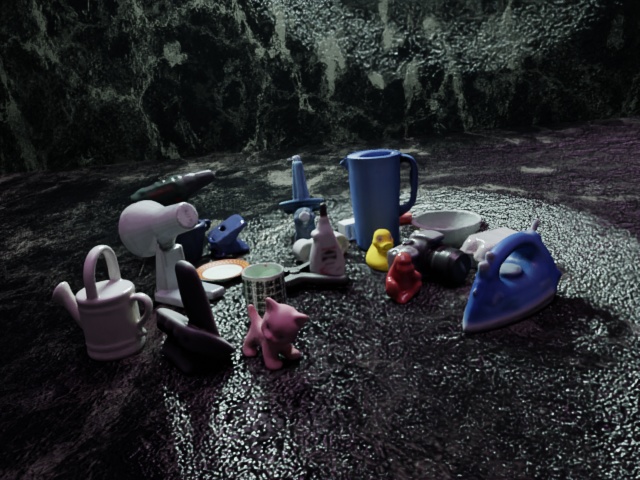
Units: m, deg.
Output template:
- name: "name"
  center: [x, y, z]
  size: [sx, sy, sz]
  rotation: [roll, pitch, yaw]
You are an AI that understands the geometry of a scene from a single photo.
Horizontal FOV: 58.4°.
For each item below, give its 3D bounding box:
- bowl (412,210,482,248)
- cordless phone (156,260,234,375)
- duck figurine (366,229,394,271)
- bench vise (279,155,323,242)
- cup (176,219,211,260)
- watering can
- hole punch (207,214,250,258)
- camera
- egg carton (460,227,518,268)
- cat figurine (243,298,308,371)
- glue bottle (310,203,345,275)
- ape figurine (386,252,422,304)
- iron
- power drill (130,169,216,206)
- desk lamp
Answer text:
- name: "bowl"
  center: [0.307, -0.018, 1.388]
  size: [0.167, 0.075, 0.167]
  rotation: [-5, 18, 2]
- name: "cordless phone"
  center: [-0.219, 0.112, 0.952]
  size: [0.094, 0.185, 0.147]
  rotation: [-20, 23, -39]
- name: "duck figurine"
  center: [0.143, 0.016, 1.311]
  size: [0.077, 0.086, 0.104]
  rotation: [-10, 18, -13]
- name: "bench vise"
  center: [-0.039, -0.111, 1.542]
  size: [0.122, 0.220, 0.206]
  rotation: [-12, 19, -20]
- name: "cup"
  center: [-0.327, -0.001, 1.487]
  size: [0.091, 0.095, 0.118]
  rotation: [10, 23, 39]
- name: "watering can"
  center: [-0.382, 0.105, 1.005]
  size: [0.173, 0.194, 0.100]
  rotation: [-8, 18, -9]
- name: "hole punch"
  center: [-0.244, -0.012, 1.504]
  size: [0.101, 0.091, 0.108]
  rotation: [-13, 19, -21]
- name: "camera"
  center: [0.232, 0.039, 1.190]
  size: [0.143, 0.101, 0.136]
  rotation: [-18, 22, -35]
- name: "egg carton"
  center: [0.389, 0.022, 1.247]
  size: [0.150, 0.069, 0.107]
  rotation: [-13, 19, -22]
- name: "cat figurine"
  center: [-0.076, 0.141, 0.930]
  size: [0.067, 0.118, 0.127]
  rotation: [-21, 23, -40]
- name: "glue bottle"
  center: [0.011, 0.004, 1.242]
  size: [0.078, 0.173, 0.037]
  rotation: [-13, 19, -23]
- name: "ape figurine"
  center: [0.163, 0.069, 1.128]
  size: [0.078, 0.092, 0.076]
  rotation: [-8, 18, -10]
- name: "iron"
  center: [0.334, 0.059, 1.029]
  size: [0.259, 0.141, 0.118]
  rotation: [-21, 23, -40]
- name: "power drill"
  center: [-0.384, -0.075, 1.548]
  size: [0.230, 0.208, 0.075]
  rotation: [-11, 19, -17]
- name: "desk lamp"
  center: [-0.316, 0.020, 1.220]
  size: [0.202, 0.214, 0.118]
  rotation: [7, 21, 33]
